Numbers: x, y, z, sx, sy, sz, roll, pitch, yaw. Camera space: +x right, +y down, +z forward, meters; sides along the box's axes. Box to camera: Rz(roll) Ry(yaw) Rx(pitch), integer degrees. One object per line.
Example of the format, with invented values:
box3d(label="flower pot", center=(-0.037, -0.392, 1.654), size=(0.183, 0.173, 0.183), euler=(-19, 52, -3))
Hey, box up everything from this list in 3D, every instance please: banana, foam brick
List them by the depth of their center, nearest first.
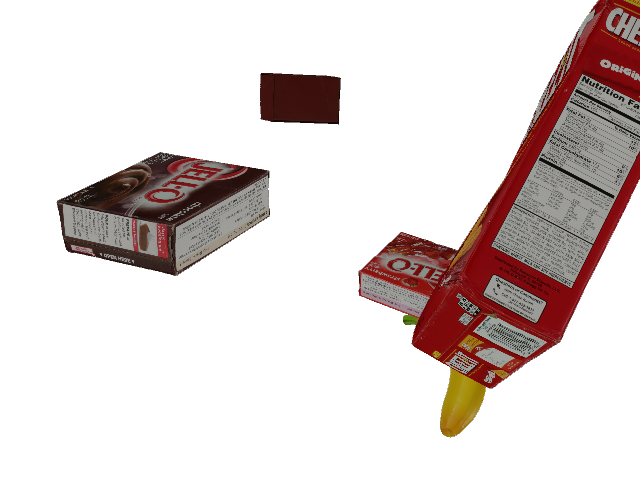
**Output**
box3d(label="banana", center=(0.139, 0.130, 1.106), size=(0.069, 0.037, 0.198), euler=(-26, 29, 7))
box3d(label="foam brick", center=(-0.022, -0.154, 1.160), size=(0.078, 0.051, 0.053), euler=(0, 11, -18))

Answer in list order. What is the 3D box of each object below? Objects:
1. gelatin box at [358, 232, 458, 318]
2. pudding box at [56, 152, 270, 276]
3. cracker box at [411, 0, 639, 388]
box3d(label="gelatin box", center=(0.088, 0.032, 0.899), size=(0.089, 0.030, 0.073), euler=(19, 38, 27))
box3d(label="pudding box", center=(-0.098, -0.020, 0.688), size=(0.090, 0.039, 0.113), euler=(10, 27, 27))
box3d(label="cracker box", center=(0.141, -0.026, 0.663), size=(0.072, 0.213, 0.164), euler=(28, -16, 5))
